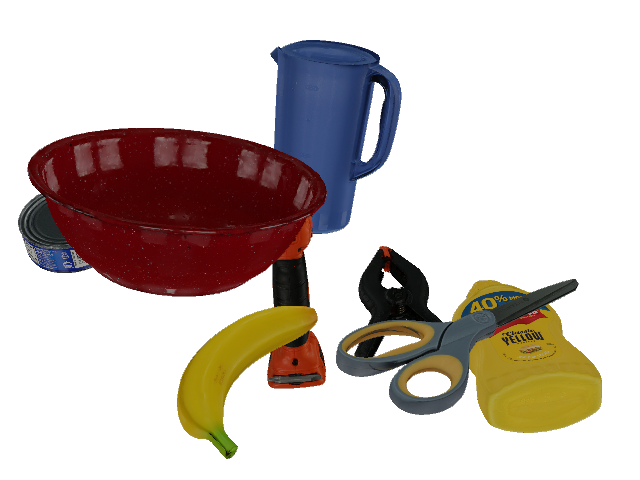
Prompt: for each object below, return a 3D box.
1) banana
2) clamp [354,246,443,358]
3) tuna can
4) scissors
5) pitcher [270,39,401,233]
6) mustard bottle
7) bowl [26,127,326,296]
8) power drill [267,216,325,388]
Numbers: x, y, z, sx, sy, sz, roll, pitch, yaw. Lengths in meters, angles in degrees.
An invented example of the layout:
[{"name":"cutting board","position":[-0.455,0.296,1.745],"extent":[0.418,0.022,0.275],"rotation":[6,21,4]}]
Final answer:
[{"name":"banana","position":[-0.065,0.101,0.848],"extent":[0.069,0.037,0.197],"rotation":[28,35,4]},{"name":"clamp","position":[0.096,0.076,1.184],"extent":[0.120,0.171,0.039],"rotation":[5,-43,-4]},{"name":"tuna can","position":[-0.219,-0.011,0.940],"extent":[0.086,0.034,0.086],"rotation":[-3,42,2]},{"name":"scissors","position":[0.110,0.070,0.718],"extent":[0.201,0.016,0.096],"rotation":[-10,35,-18]},{"name":"pitcher","position":[0.008,-0.134,1.404],"extent":[0.144,0.243,0.149],"rotation":[-2,24,-18]},{"name":"mustard bottle","position":[0.165,0.087,0.921],"extent":[0.096,0.058,0.191],"rotation":[-10,27,-4]},{"name":"bowl","position":[-0.079,-0.013,0.590],"extent":[0.162,0.055,0.162],"rotation":[7,22,-3]},{"name":"power drill","position":[-0.030,0.037,1.045],"extent":[0.057,0.188,0.184],"rotation":[-5,15,2]}]
